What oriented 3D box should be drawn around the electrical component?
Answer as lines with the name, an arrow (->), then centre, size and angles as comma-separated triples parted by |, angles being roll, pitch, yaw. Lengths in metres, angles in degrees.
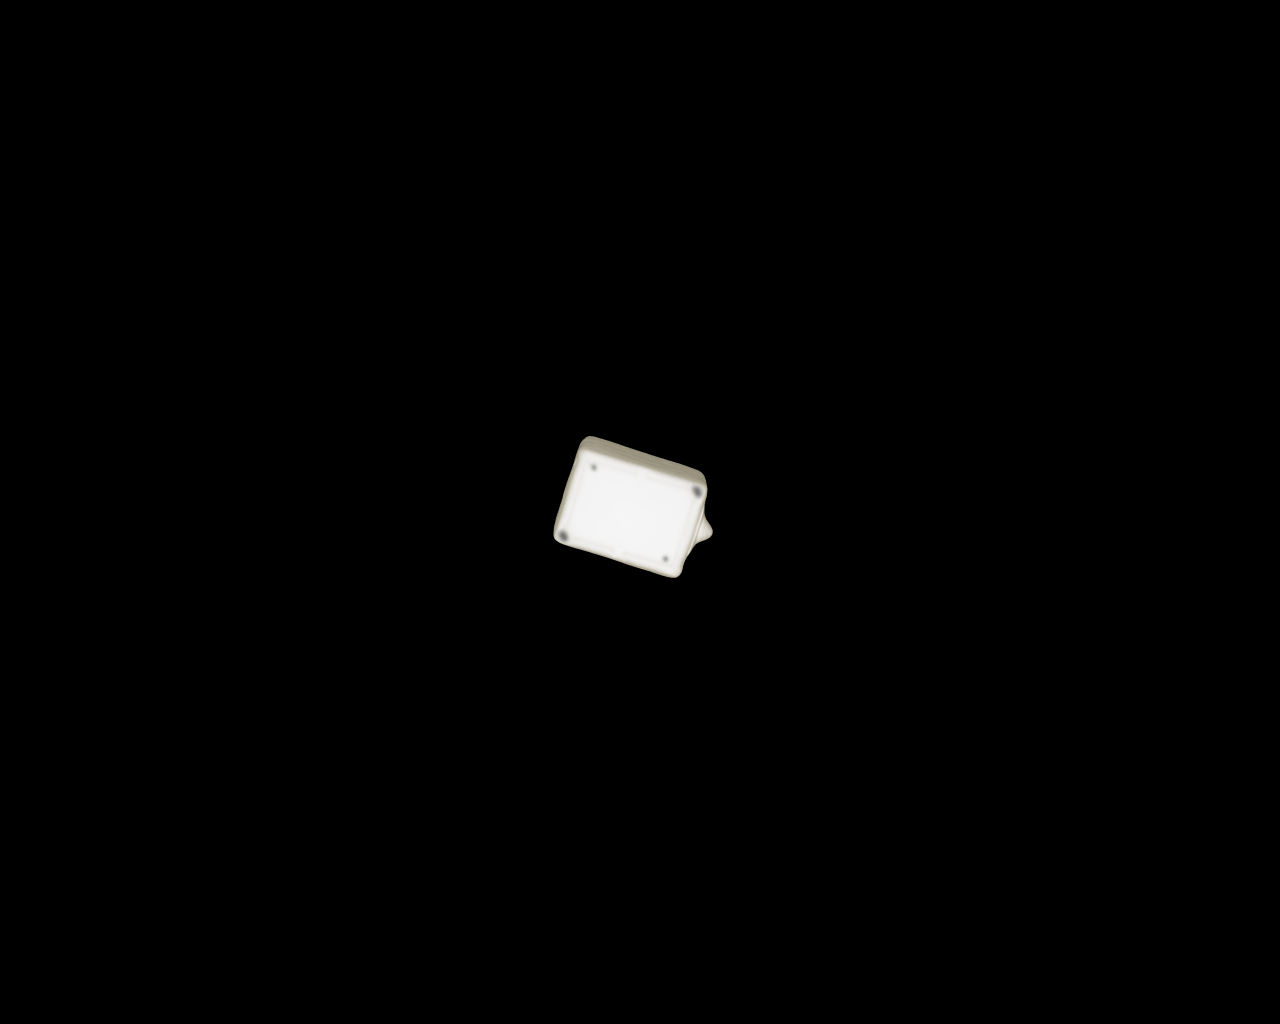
electrical component -> 0.001, -0.003, 0.650 | 0.096, 0.061, 0.061 | 18, 11, -4
